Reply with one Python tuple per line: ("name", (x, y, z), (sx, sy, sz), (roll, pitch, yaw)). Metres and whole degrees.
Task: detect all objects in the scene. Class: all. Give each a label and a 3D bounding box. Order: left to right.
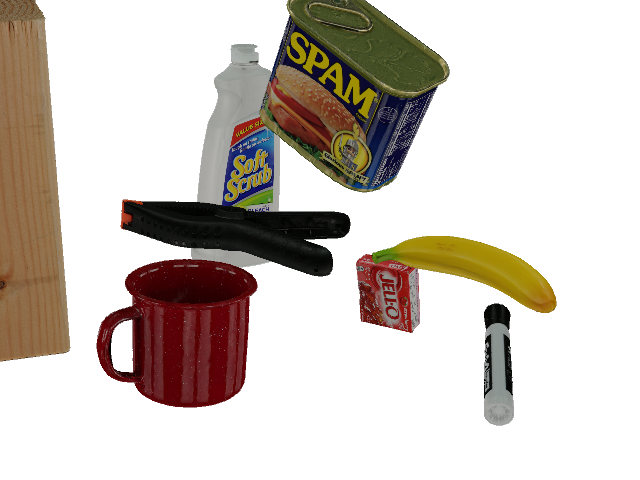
("wood block", (-0.208, -0.037, 0.643), (0.090, 0.206, 0.090), (-6, 24, -18))
("mug", (-0.103, 0.068, 0.757), (0.117, 0.081, 0.093), (-11, 23, -36))
("clamp", (-0.076, -0.008, 0.946), (0.210, 0.036, 0.164), (6, 13, -1))
("bleach bottle", (-0.096, -0.096, 1.218), (0.102, 0.251, 0.068), (-8, 22, -26))
("can of meat", (0.016, -0.090, 0.645), (0.102, 0.084, 0.057), (41, 45, 20))
("gelatin box", (0.085, 0.065, 1.331), (0.073, 0.089, 0.030), (11, 31, 29))
("banana", (0.148, 0.029, 1.028), (0.198, 0.037, 0.069), (14, 42, 37))
("marker", (0.120, 0.079, 0.718), (0.020, 0.020, 0.121), (0, 29, 9))
